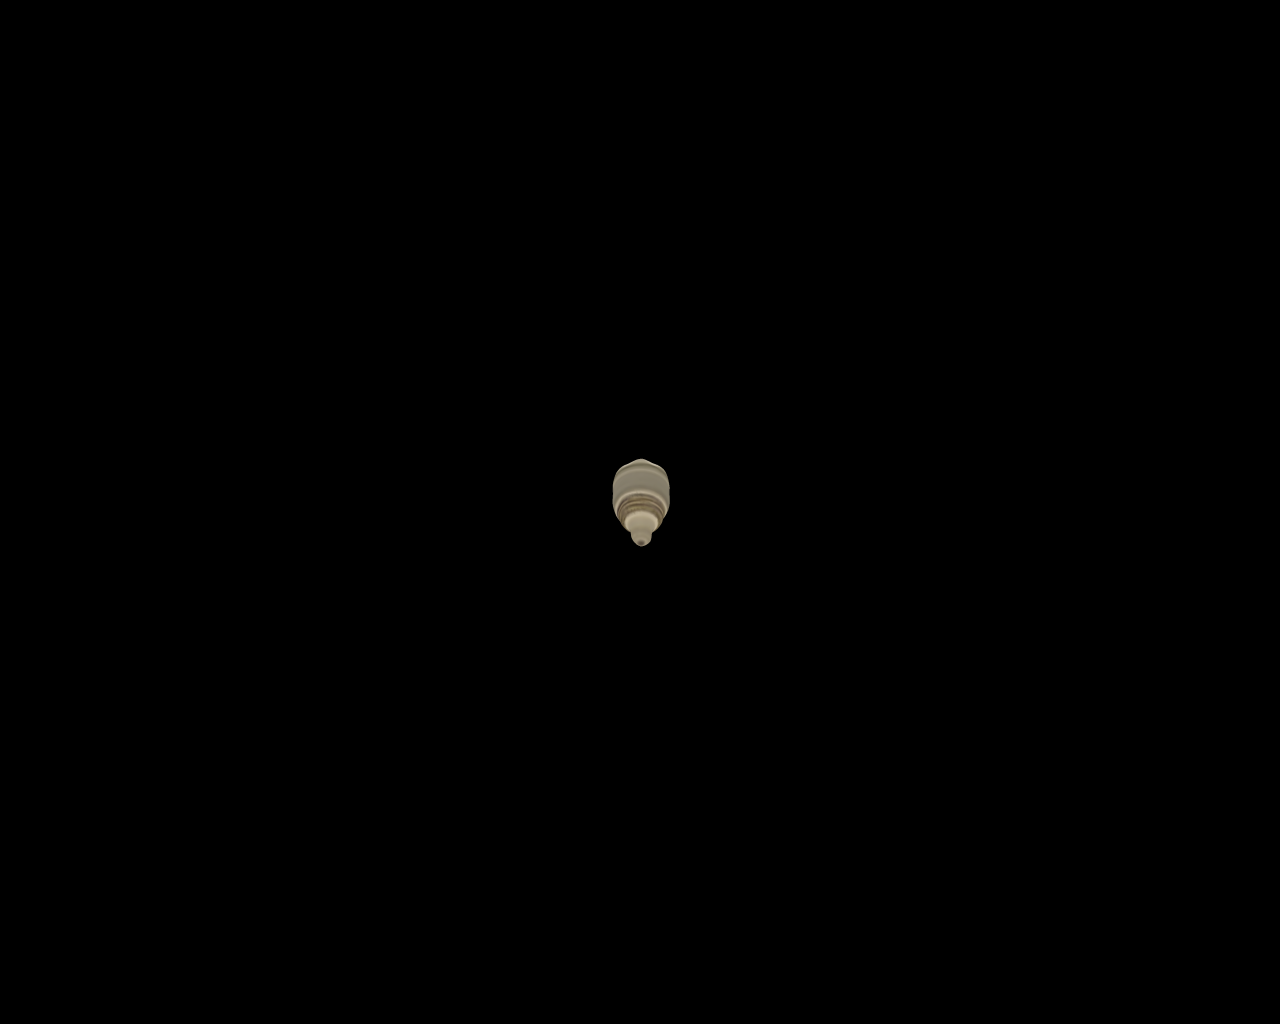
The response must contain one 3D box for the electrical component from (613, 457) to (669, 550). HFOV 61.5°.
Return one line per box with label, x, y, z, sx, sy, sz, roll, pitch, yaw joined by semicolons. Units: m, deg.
electrical component;0.001;-0.003;0.650;0.035;0.035;0.061;0;44;0
